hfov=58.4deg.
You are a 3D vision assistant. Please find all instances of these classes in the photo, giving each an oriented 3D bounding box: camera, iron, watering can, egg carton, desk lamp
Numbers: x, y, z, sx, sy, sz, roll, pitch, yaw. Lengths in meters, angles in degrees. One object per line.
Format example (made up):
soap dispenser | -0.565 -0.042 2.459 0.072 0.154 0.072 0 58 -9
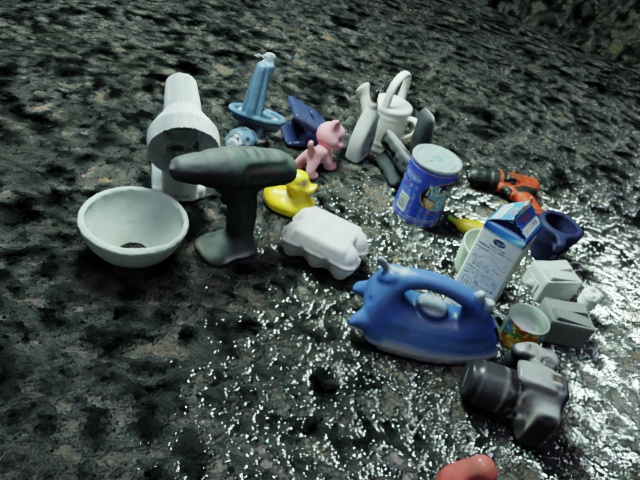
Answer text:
camera | 0.284 0.208 0.847 0.136 0.101 0.143 19 38 2
iron | 0.182 0.106 0.899 0.258 0.141 0.118 14 38 -3
watering can | 0.159 -0.310 1.352 0.172 0.194 0.101 20 38 4
egg carton | 0.009 0.004 1.017 0.150 0.069 0.107 25 39 10
desk lamp | -0.249 -0.171 1.017 0.118 0.213 0.203 1 41 -19

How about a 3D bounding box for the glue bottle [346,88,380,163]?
glue bottle | 0.107 -0.261 1.290 0.037 0.173 0.078 31 40 17

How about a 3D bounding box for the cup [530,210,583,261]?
cup | 0.470 0.008 1.162 0.091 0.095 0.118 20 38 5

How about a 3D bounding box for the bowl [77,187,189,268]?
bowl | -0.297 -0.009 0.915 0.167 0.075 0.167 10 39 -8

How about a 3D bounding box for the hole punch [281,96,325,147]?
hole punch | -0.032 -0.274 1.320 0.101 0.091 0.108 1 41 -19

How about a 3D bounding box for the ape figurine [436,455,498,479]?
ape figurine | 0.188 0.300 0.706 0.076 0.092 0.078 37 43 24

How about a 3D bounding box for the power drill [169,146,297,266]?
power drill | -0.144 -0.062 0.929 0.230 0.208 0.075 -21 52 -38

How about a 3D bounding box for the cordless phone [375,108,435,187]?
cordless phone | 0.201 -0.220 1.266 0.094 0.185 0.147 -5 43 -25

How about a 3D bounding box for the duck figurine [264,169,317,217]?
duck figurine | -0.054 -0.098 1.104 0.104 0.086 0.077 16 38 0

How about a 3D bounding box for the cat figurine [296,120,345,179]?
cat figurine | 0.008 -0.208 1.234 0.067 0.118 0.128 34 41 20

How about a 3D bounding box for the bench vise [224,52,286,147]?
bench vise | -0.125 -0.252 1.156 0.121 0.220 0.207 8 39 -11
